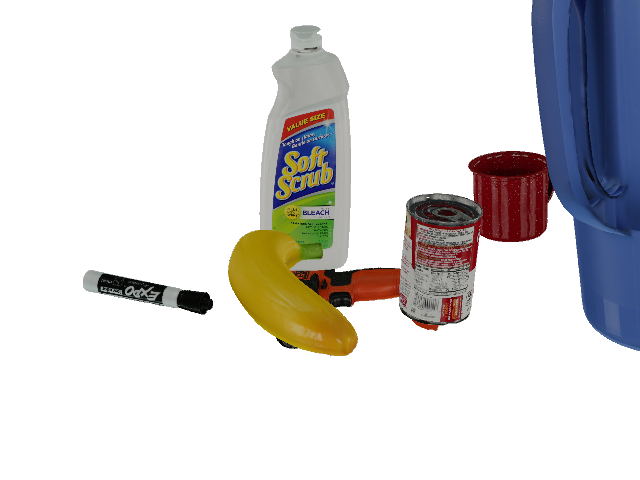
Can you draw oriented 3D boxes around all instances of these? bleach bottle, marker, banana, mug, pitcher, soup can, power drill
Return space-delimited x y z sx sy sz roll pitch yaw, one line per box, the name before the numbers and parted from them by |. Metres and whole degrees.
bleach bottle | -0.020 -0.093 1.094 0.102 0.251 0.068 0 26 3
marker | -0.146 0.044 0.907 0.121 0.020 0.020 10 3 21
banana | -0.023 0.025 0.671 0.069 0.037 0.198 -3 17 -5
mug | 0.225 -0.053 1.218 0.117 0.081 0.093 -22 27 -35
pitcher | 0.183 -0.062 0.563 0.149 0.243 0.145 -6 22 5
soup can | 0.107 0.017 0.961 0.068 0.102 0.068 2 24 -1
power drill | 0.043 0.068 1.239 0.188 0.057 0.184 0 27 6
